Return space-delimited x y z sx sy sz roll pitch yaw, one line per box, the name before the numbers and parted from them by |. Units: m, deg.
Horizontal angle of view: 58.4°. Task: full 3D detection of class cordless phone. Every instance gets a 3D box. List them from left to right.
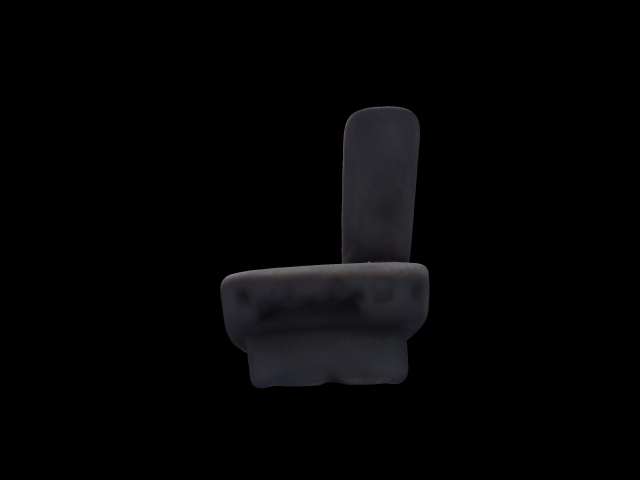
cordless phone | 0.004 0.001 0.400 0.148 0.185 0.094 -3 16 -11
